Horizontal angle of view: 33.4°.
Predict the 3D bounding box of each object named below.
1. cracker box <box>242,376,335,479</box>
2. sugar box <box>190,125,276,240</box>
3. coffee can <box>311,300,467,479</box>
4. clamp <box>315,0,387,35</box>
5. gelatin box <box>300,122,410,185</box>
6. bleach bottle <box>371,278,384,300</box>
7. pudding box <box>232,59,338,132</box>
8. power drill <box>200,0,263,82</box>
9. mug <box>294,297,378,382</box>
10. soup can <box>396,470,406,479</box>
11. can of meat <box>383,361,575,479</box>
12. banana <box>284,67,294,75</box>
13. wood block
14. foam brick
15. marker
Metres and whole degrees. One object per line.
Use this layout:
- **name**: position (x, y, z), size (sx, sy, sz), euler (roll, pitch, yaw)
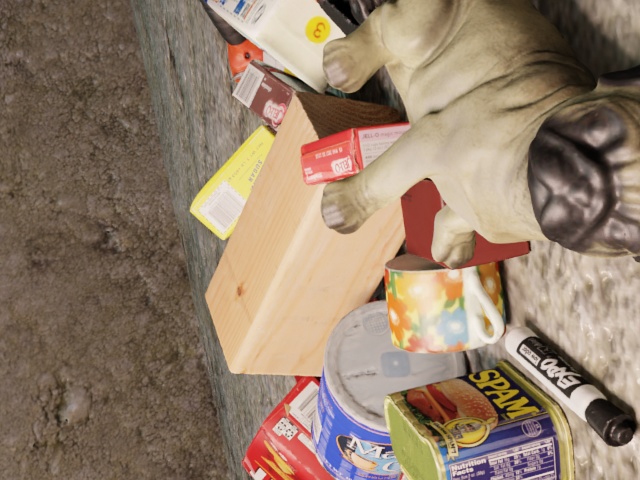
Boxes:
- **cracker box**: position (0.013, 0.221, 0.976), size (0.164, 0.072, 0.214), euler (42, 159, 7)
- **sugar box**: position (-0.046, -0.055, 0.920), size (0.048, 0.093, 0.176), euler (44, -167, 4)
- **coffee can**: position (0.048, 0.123, 0.816), size (0.140, 0.102, 0.103), euler (99, 156, -58)
- **clamp**: position (0.043, -0.147, 0.677), size (0.164, 0.036, 0.210), euler (67, 169, -15)
- **gelatin box**: position (0.042, -0.056, 0.677), size (0.073, 0.089, 0.030), euler (-7, 93, 63)
- **bleach bottle**: position (-0.004, -0.009, 1.024), size (0.251, 0.068, 0.102), euler (-142, 42, -74)
- **pudding box**: position (-0.010, -0.104, 0.865), size (0.039, 0.089, 0.114), euler (-63, 30, 13)
- **power drill**: position (-0.106, -0.265, 1.069), size (0.187, 0.057, 0.184), euler (55, -161, -39)
- **mug**: position (0.016, 0.091, 0.977), size (0.117, 0.081, 0.093), euler (111, 145, -68)
- **soup can**: position (0.100, 0.192, 0.734), size (0.102, 0.068, 0.068), euler (-136, 36, -68)
- **can of meat**: position (0.094, 0.122, 0.658), size (0.102, 0.083, 0.057), euler (-135, 35, -68)
- **banana**: position (-0.012, -0.138, 0.992), size (0.198, 0.037, 0.069), euler (112, 144, -68)
- **wood block**: position (-0.006, 0.001, 0.811), size (0.206, 0.090, 0.091), euler (-63, 36, 34)
- **foam brick**: position (0.085, -0.017, 0.644), size (0.078, 0.051, 0.053), euler (-152, 53, -74)
- **marker**: position (0.135, 0.079, 0.584), size (0.121, 0.020, 0.020), euler (-131, 31, -65)
